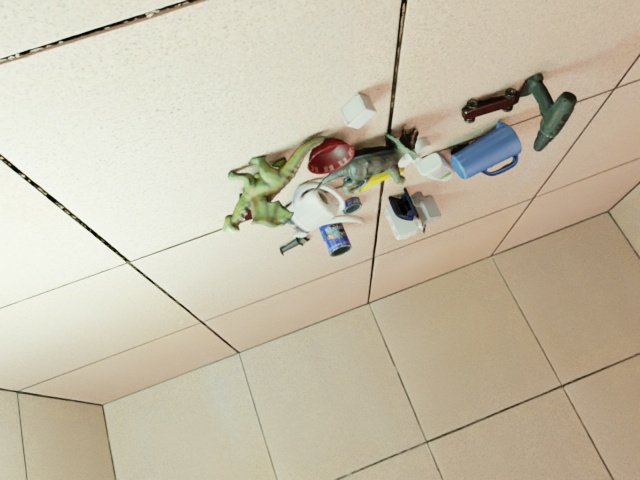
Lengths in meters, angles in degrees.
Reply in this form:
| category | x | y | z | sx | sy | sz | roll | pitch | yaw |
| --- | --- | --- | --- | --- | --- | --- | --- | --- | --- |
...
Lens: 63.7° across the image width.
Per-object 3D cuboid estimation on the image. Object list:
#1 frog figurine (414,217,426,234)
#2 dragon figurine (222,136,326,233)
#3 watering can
| category | x | y | z | sx | sy | sz | roll | pitch | yaw |
| --- | --- | --- | --- | --- | --- | --- | --- | --- | --- |
| frog figurine | 0.419 | -0.099 | 2.419 | 0.160 | 0.123 | 0.136 | 10 | 174 | 16 |
| dragon figurine | -0.137 | -0.142 | 1.552 | 0.408 | 0.247 | 0.120 | -26 | 152 | 15 |
| watering can | 0.006 | -0.097 | 1.929 | 0.222 | 0.106 | 0.343 | -33 | 137 | 20 |
